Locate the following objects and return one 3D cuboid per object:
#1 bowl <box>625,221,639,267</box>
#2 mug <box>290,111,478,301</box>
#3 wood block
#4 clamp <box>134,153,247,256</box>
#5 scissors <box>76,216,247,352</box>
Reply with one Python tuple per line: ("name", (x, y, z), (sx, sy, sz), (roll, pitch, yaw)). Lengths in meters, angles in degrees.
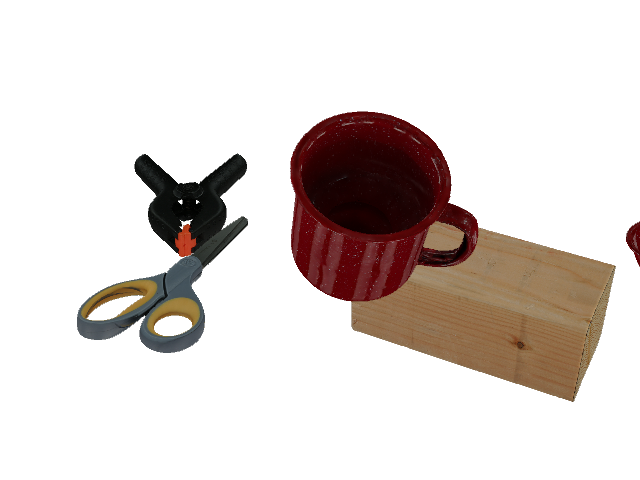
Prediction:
("bowl", (0.410, 0.026, 1.150), (0.162, 0.055, 0.162), (-2, 24, 0))
("mug", (0.037, -0.013, 0.640), (0.117, 0.093, 0.081), (14, -34, 3))
("wood block", (0.138, 0.051, 0.932), (0.206, 0.091, 0.090), (17, 44, 21))
("clamp", (-0.127, -0.044, 1.107), (0.120, 0.039, 0.171), (-10, 38, -7))
("scissors", (-0.089, 0.031, 0.793), (0.096, 0.016, 0.201), (24, 35, 32))
